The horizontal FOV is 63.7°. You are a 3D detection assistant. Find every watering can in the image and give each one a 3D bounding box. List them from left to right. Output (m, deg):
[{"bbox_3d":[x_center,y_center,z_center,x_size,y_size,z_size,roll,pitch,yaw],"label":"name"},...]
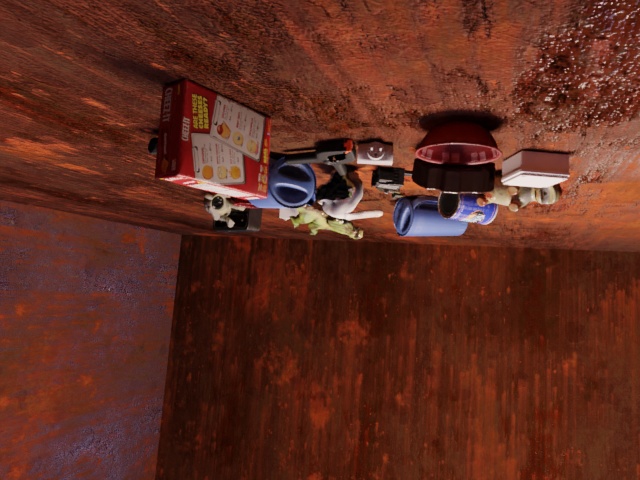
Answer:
[{"bbox_3d":[0.068,-0.092,1.923,0.348,0.104,0.223,4,175,11],"label":"watering can"}]

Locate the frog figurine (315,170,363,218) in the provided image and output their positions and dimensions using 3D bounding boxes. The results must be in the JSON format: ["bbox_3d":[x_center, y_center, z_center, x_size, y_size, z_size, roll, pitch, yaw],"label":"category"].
[{"bbox_3d":[0.060,-0.125,1.407,0.123,0.138,0.158,20,176,13],"label":"frog figurine"}]

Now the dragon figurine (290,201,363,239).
[{"bbox_3d":[0.005,-0.084,1.677,0.244,0.123,0.406,13,172,41],"label":"dragon figurine"}]
